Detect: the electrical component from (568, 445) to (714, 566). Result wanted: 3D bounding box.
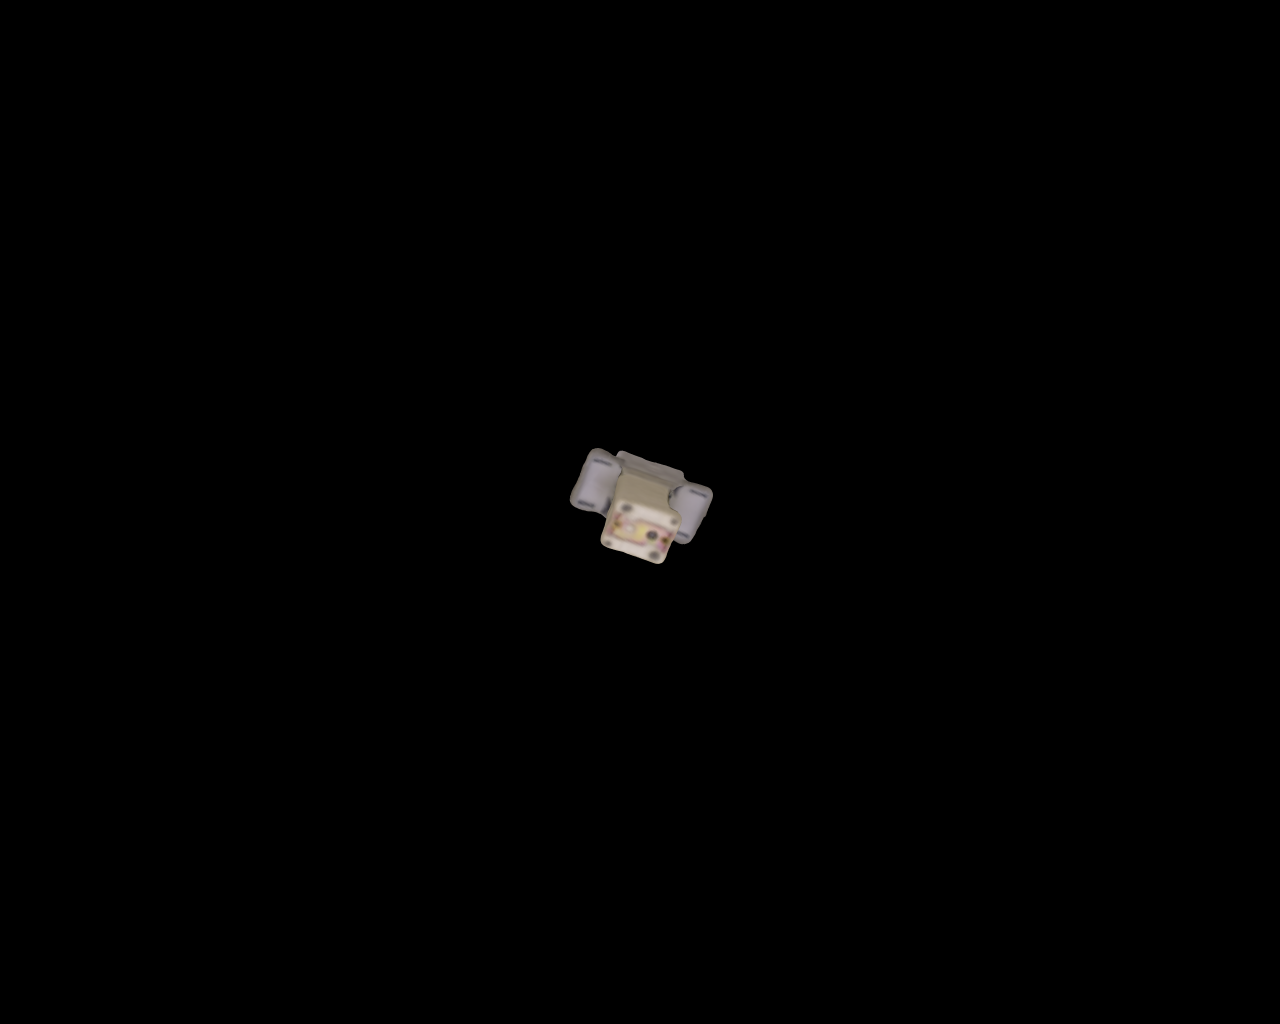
[{"bbox_3d":[0.001,-0.003,0.650,0.081,0.042,0.064,18,29,-10],"label":"electrical component"}]
